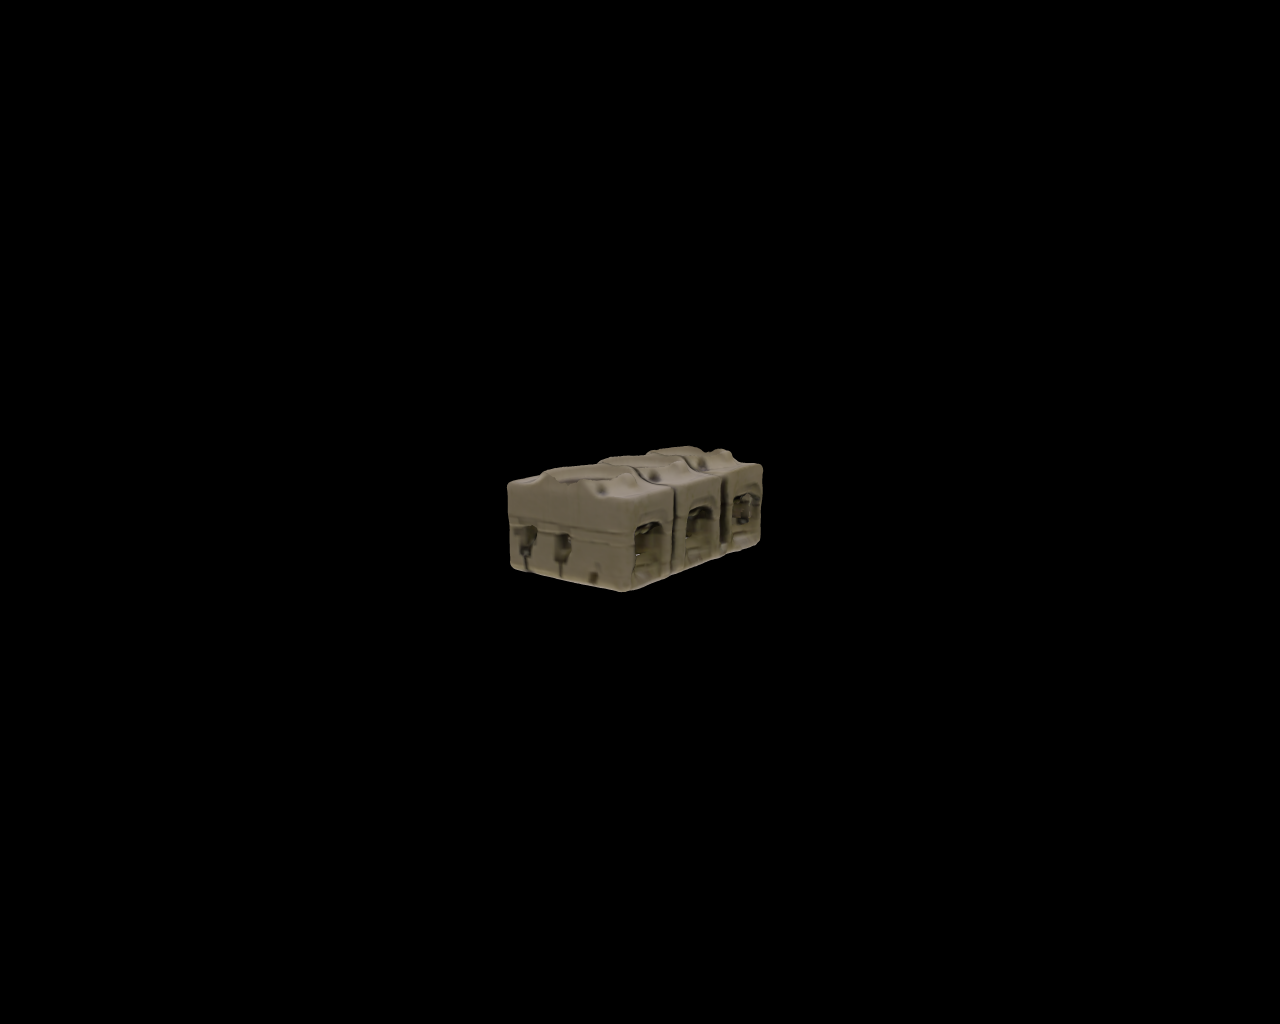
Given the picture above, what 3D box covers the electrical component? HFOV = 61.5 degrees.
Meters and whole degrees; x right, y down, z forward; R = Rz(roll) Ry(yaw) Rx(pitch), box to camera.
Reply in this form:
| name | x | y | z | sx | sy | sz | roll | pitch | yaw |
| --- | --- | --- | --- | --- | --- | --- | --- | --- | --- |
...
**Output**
| name | x | y | z | sx | sy | sz | roll | pitch | yaw |
| --- | --- | --- | --- | --- | --- | --- | --- | --- | --- |
| electrical component | 0.001 | -0.003 | 0.650 | 0.089 | 0.061 | 0.150 | 8 | 14 | 35 |
